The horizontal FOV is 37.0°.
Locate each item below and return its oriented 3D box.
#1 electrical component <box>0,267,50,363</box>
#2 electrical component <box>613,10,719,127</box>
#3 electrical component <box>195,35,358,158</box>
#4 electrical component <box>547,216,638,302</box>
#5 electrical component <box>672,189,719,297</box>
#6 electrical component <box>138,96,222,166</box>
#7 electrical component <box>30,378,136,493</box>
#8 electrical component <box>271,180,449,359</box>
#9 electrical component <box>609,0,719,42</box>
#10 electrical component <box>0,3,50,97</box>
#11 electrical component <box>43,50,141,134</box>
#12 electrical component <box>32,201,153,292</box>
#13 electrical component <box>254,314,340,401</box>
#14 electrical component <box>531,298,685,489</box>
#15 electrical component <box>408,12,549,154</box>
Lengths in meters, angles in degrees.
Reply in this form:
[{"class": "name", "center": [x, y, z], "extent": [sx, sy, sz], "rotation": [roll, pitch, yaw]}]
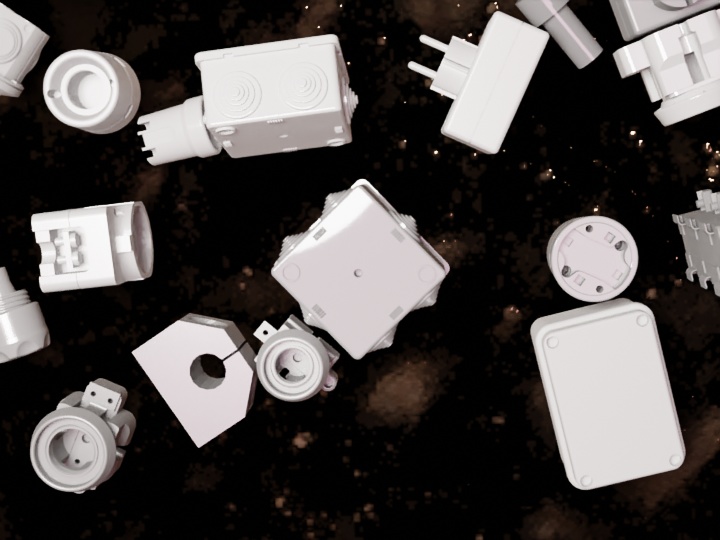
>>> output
[{"class": "electrical component", "center": [-0.241, 0.030, 0.736], "extent": [0.043, 0.043, 0.062], "rotation": [-19, 93, 4]}, {"class": "electrical component", "center": [0.212, -0.128, 0.694], "extent": [0.078, 0.058, 0.057], "rotation": [-21, 91, 4]}, {"class": "electrical component", "center": [-0.051, -0.107, 0.688], "extent": [0.100, 0.099, 0.048], "rotation": [-7, 82, 3]}, {"class": "electrical component", "center": [0.152, -0.009, 0.712], "extent": [0.055, 0.047, 0.055], "rotation": [0, 95, 3]}, {"class": "electrical component", "center": [0.240, -0.018, 0.670], "extent": [0.063, 0.121, 0.078], "rotation": [-14, 95, 7]}, {"class": "electrical component", "center": [-0.121, -0.092, 0.721], "extent": [0.046, 0.040, 0.040], "rotation": [-13, 95, 10]}, {"class": "electrical component", "center": [-0.190, 0.118, 0.735], "extent": [0.058, 0.057, 0.078], "rotation": [23, 96, 0]}, {"class": "electrical component", "center": [0.000, 0.000, 0.719], "extent": [0.100, 0.048, 0.099], "rotation": [-44, 92, 6]}, {"class": "electrical component", "center": [0.197, -0.182, 0.679], "extent": [0.066, 0.076, 0.047], "rotation": [-21, 94, 4]}, {"class": "electrical component", "center": [-0.248, -0.152, 0.701], "extent": [0.080, 0.080, 0.051], "rotation": [33, 91, -1]}, {"class": "electrical component", "center": [-0.179, -0.119, 0.717], "extent": [0.055, 0.047, 0.055], "rotation": [0, 96, 3]}, {"class": "electrical component", "center": [-0.170, -0.017, 0.705], "extent": [0.056, 0.089, 0.050], "rotation": [-6, 95, 3]}, {"class": "electrical component", "center": [-0.043, 0.061, 0.724], "extent": [0.066, 0.055, 0.048], "rotation": [40, 96, -2]}, {"class": "electrical component", "center": [0.164, 0.081, 0.716], "extent": [0.078, 0.057, 0.113], "rotation": [-14, 95, 4]}, {"class": "electrical component", "center": [0.070, -0.128, 0.705], "extent": [0.076, 0.047, 0.083], "rotation": [24, 96, -1]}]
